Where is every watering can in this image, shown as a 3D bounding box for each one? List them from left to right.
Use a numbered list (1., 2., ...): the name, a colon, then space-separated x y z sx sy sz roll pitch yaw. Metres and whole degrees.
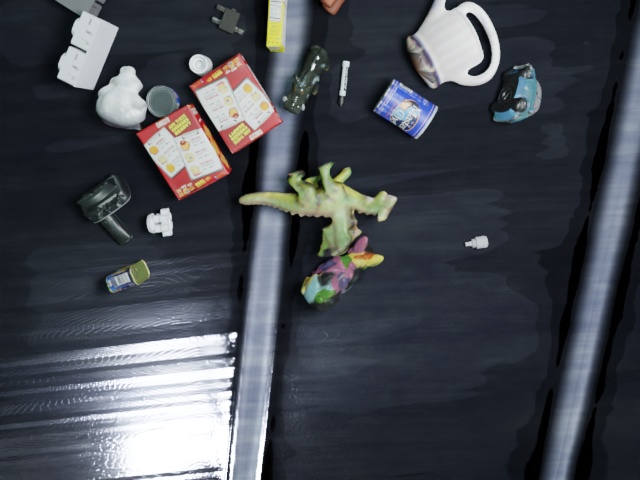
1. watering can: 0.326 -0.550 1.349 0.224 0.346 0.105 -30 8 6

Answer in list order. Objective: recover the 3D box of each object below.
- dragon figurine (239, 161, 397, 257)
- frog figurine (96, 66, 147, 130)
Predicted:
1. dragon figurine: 0.004 -0.070 1.397 0.410 0.244 0.121 -18 -9 4
2. frog figurine: -0.530 -0.386 1.394 0.138 0.157 0.124 27 23 16
